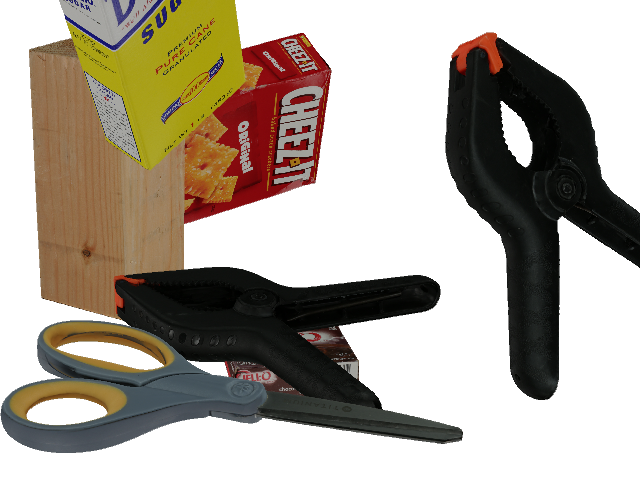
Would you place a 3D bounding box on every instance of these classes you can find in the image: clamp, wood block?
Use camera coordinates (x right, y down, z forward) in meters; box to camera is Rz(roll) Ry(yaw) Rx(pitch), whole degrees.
[{"bbox_3d":[0.104,-0.013,0.512,0.120,0.171,0.039,-41,9,-28],"label":"clamp"},{"bbox_3d":[-0.168,-0.053,0.857,0.091,0.206,0.090,13,24,21],"label":"wood block"},{"bbox_3d":[-0.031,0.048,0.683,0.210,0.036,0.164,12,27,22],"label":"clamp"}]

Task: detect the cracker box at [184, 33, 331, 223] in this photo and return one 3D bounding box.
[{"bbox_3d":[-0.102,-0.102,1.070,0.213,0.072,0.164,-18,-36,-22],"label":"cracker box"}]

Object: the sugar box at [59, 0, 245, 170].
[{"bbox_3d":[-0.091,-0.126,0.594,0.048,0.093,0.176,35,-23,17],"label":"sugar box"}]

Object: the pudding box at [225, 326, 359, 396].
[{"bbox_3d":[-0.029,0.110,0.971,0.113,0.039,0.090,0,17,-12],"label":"pudding box"}]

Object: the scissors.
[{"bbox_3d":[-0.050,0.077,0.458,0.202,0.016,0.096,15,31,24],"label":"scissors"}]
